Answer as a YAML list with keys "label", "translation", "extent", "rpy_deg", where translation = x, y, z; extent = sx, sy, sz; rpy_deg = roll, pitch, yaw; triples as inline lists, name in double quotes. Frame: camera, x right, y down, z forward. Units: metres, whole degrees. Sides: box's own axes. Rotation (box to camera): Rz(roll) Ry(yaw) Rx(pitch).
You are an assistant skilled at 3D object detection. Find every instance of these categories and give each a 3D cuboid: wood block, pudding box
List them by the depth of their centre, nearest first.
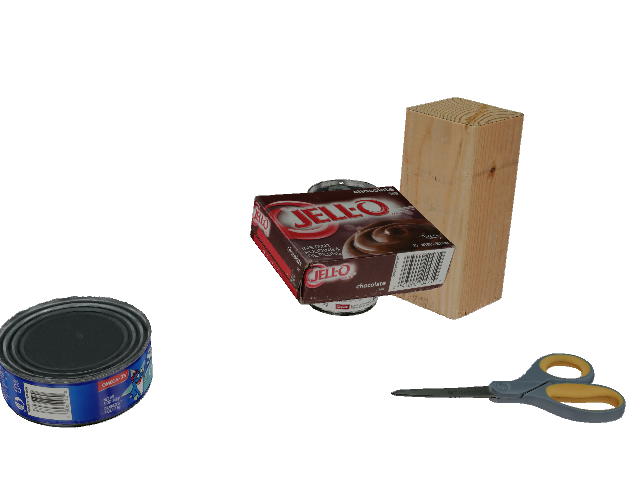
- label: "pudding box"
  translation: [0.020, 0.001, 0.724]
  extent: [0.113, 0.039, 0.090]
  rpy_deg: [-4, 32, -27]
- label: "wood block"
  translation: [0.142, -0.035, 1.116]
  extent: [0.090, 0.206, 0.090]
  rpy_deg: [21, 27, 39]

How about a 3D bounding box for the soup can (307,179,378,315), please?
- label: "soup can"
  translation: [0.020, 0.006, 0.932]
  extent: [0.068, 0.102, 0.068]
  rpy_deg: [2, 26, -1]

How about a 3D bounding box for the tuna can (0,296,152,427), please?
- label: "tuna can"
  translation: [-0.137, 0.067, 0.600]
  extent: [0.086, 0.034, 0.086]
  rpy_deg: [1, 28, 0]

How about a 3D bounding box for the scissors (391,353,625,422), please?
- label: "scissors"
  translation: [0.162, 0.121, 0.929]
  extent: [0.202, 0.016, 0.096]
  rpy_deg: [8, 27, 1]
